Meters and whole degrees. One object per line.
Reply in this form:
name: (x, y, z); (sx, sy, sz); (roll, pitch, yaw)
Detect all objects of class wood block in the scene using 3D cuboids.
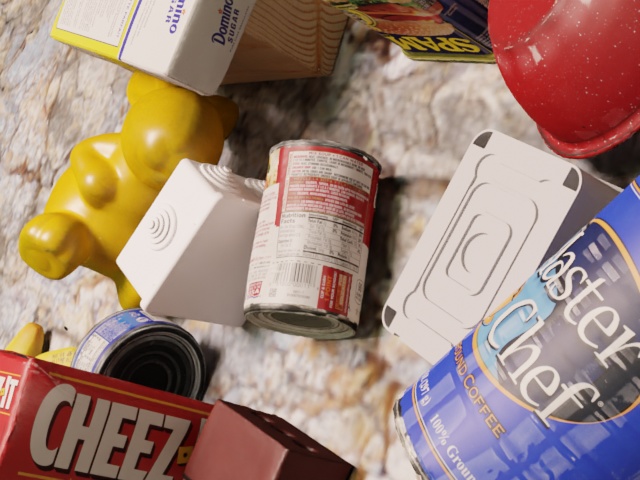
wood block: (-0.077, -0.171, 0.776); (0.207, 0.090, 0.091); (6, 77, 50)

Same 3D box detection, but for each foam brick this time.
foam brick: (-0.030, 0.131, 0.602); (0.078, 0.052, 0.051); (22, 90, 51)

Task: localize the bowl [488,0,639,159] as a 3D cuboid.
bowl: (0.125, -0.122, 0.495); (0.162, 0.055, 0.162); (-161, 90, -73)

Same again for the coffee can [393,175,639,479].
coffee can: (0.113, 0.053, 0.408); (0.140, 0.102, 0.103); (-45, 43, 17)

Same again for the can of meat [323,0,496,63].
can of meat: (0.057, -0.144, 0.607); (0.102, 0.083, 0.057); (15, 84, 52)

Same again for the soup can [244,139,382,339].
soup can: (-0.004, 0.001, 0.621); (0.069, 0.068, 0.102); (-10, 65, 47)

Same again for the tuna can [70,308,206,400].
tuna can: (-0.118, 0.090, 0.700); (0.034, 0.086, 0.086); (23, 91, 51)

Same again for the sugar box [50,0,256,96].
sugar box: (-0.109, -0.156, 0.698); (0.176, 0.048, 0.093); (26, 94, 48)

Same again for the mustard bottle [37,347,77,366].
mustard bottle: (-0.193, 0.180, 0.766); (0.096, 0.058, 0.191); (-28, 52, 36)

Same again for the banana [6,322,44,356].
banana: (-0.255, 0.166, 0.869); (0.070, 0.037, 0.198); (-18, 59, 23)

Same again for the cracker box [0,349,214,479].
cracker box: (-0.139, 0.186, 0.613); (0.072, 0.164, 0.213); (2, 74, 48)
